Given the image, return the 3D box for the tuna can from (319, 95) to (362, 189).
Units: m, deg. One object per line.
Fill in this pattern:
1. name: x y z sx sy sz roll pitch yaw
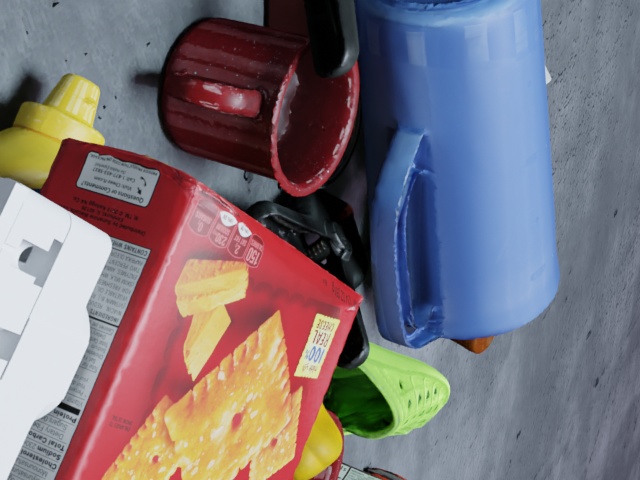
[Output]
1. tuna can: -0.005 -0.078 0.718 0.086 0.034 0.086 -40 139 -47

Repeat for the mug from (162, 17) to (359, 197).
1. mug: -0.041 -0.079 0.595 0.117 0.082 0.093 -11 115 -61

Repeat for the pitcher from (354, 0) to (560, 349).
1. pitcher: 0.083 -0.056 0.684 0.149 0.145 0.243 -110 -173 -51

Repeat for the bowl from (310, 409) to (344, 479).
1. bowl: -0.052 0.179 0.747 0.161 0.055 0.162 -37 141 -38

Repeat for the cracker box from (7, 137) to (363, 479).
1. cracker box: -0.072 0.091 0.423 0.164 0.072 0.213 39 69 -61

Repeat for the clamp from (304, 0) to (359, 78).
1. clamp: -0.005 -0.190 0.580 0.164 0.036 0.209 53 41 -15

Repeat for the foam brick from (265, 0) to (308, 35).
1. foam brick: 0.000 -0.145 0.667 0.052 0.051 0.078 -37 137 -49

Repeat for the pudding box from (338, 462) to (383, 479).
1. pudding box: -0.005 0.225 0.841 0.113 0.090 0.039 -49 144 -38

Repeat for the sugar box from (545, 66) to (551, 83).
1. sugar box: 0.132 -0.145 0.854 0.093 0.048 0.176 60 31 -5

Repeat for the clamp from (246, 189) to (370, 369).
1. clamp: -0.005 0.001 0.715 0.120 0.039 0.171 60 13 -21

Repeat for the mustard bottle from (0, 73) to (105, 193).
1. mustard bottle: -0.145 0.014 0.478 0.096 0.058 0.191 38 72 -60

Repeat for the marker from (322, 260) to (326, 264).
1. marker: -0.026 0.005 0.745 0.121 0.020 0.020 29 80 -63

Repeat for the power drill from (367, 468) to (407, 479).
1. power drill: 0.024 0.314 0.986 0.187 0.057 0.184 -36 136 -50
